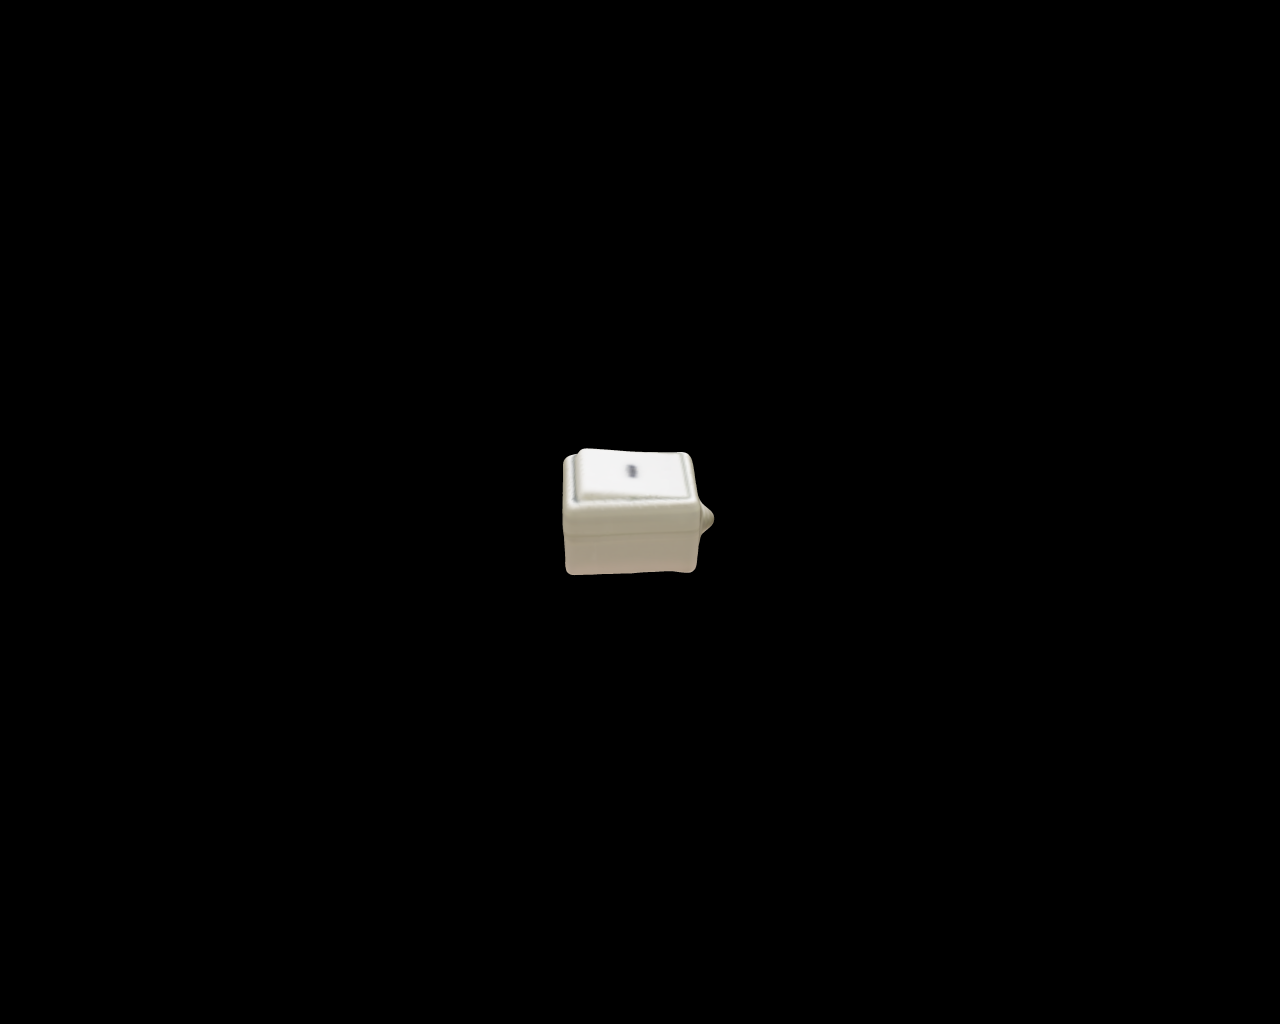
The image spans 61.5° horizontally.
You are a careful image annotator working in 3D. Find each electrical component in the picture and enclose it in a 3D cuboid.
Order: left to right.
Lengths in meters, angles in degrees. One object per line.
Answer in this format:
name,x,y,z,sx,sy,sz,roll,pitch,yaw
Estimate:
electrical component,0.001,-0.003,0.650,0.096,0.061,0.062,-2,36,-2
